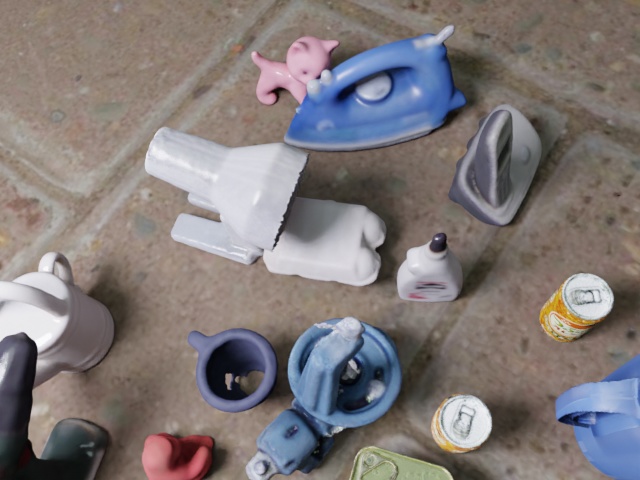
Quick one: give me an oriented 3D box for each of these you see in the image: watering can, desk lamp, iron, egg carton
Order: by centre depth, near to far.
[{"bbox_3d":[-0.325,0.096,0.661,0.101,0.194,0.172,-21,66,-2],"label":"watering can"},{"bbox_3d":[-0.107,-0.049,0.686,0.203,0.214,0.118,16,70,13],"label":"desk lamp"},{"bbox_3d":[0.007,0.003,0.730,0.150,0.069,0.107,7,68,10],"label":"egg carton"},{"bbox_3d":[0.065,-0.205,0.771,0.258,0.141,0.118,-18,66,-1],"label":"iron"}]

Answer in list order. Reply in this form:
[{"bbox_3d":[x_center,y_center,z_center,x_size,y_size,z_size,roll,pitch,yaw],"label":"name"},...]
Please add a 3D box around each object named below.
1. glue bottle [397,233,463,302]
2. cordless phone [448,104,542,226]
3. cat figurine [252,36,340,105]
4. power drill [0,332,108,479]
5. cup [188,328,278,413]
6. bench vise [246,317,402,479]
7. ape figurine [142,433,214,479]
[{"bbox_3d":[0.127,0.030,0.648,0.078,0.173,0.037,-3,67,6],"label":"glue bottle"},{"bbox_3d":[0.223,-0.115,0.691,0.094,0.185,0.148,22,72,15],"label":"cordless phone"},{"bbox_3d":[-0.035,-0.249,0.814,0.127,0.118,0.067,6,68,9],"label":"cat figurine"},{"bbox_3d":[-0.311,0.226,0.596,0.075,0.208,0.230,12,69,12],"label":"power drill"},{"bbox_3d":[-0.098,0.151,0.666,0.117,0.095,0.092,31,74,18],"label":"cup"},{"bbox_3d":[0.010,0.163,0.580,0.121,0.220,0.207,21,71,15],"label":"bench vise"},{"bbox_3d":[-0.166,0.242,0.637,0.077,0.092,0.076,32,74,18],"label":"ape figurine"}]
